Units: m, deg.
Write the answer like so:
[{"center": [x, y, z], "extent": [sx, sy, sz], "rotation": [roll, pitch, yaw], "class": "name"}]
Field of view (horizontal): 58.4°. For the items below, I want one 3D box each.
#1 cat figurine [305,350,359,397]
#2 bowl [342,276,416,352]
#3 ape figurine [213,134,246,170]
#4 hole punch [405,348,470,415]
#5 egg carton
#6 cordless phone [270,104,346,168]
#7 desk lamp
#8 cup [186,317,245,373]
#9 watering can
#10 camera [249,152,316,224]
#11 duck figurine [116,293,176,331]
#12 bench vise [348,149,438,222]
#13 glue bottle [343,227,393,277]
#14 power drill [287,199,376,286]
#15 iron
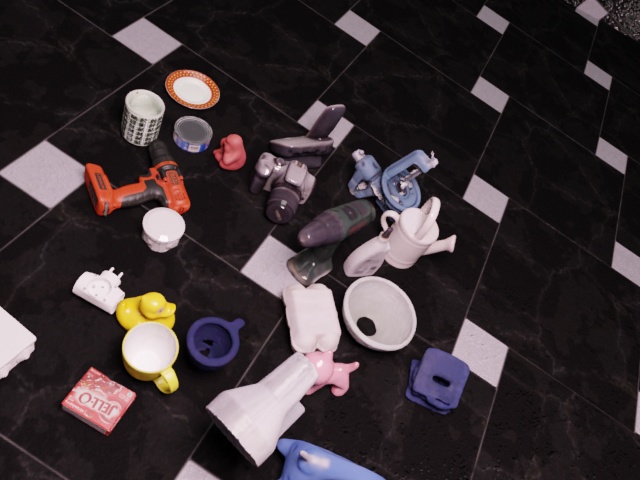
[{"center": [0.011, 0.242, 1.067], "extent": [0.128, 0.117, 0.067], "rotation": [5, 55, -23], "class": "cat figurine"}, {"center": [0.113, 0.165, 1.199], "extent": [0.168, 0.074, 0.167], "rotation": [13, 53, -17], "class": "bowl"}, {"center": [-0.200, -0.204, 1.294], "extent": [0.076, 0.092, 0.078], "rotation": [24, 50, -9], "class": "ape figurine"}, {"center": [0.241, 0.288, 1.164], "extent": [0.109, 0.091, 0.101], "rotation": [25, 50, -8], "class": "hole punch"}, {"center": [-0.018, 0.157, 1.144], "extent": [0.107, 0.069, 0.150], "rotation": [1, 57, -25], "class": "egg carton"}, {"center": [-0.026, -0.257, 1.355], "extent": [0.148, 0.185, 0.094], "rotation": [-16, 65, -33], "class": "cordless phone"}, {"center": [-0.092, 0.274, 0.931], "extent": [0.118, 0.213, 0.204], "rotation": [45, 50, 9], "class": "desk lamp"}, {"center": [-0.189, 0.189, 1.021], "extent": [0.091, 0.095, 0.118], "rotation": [47, 51, 10], "class": "cup"}, {"center": [0.227, -0.023, 1.308], "extent": [0.173, 0.194, 0.101], "rotation": [10, 53, -19], "class": "watering can"}, {"center": [-0.088, -0.115, 1.280], "extent": [0.143, 0.100, 0.137], "rotation": [23, 50, -9], "class": "camera"}, {"center": [-0.305, 0.123, 1.017], "extent": [0.105, 0.086, 0.077], "rotation": [15, 52, -16], "class": "duck figurine"}, {"center": [0.168, -0.149, 1.351], "extent": [0.207, 0.219, 0.121], "rotation": [27, 50, -6], "class": "bench vise"}, {"center": [0.116, 0.023, 1.235], "extent": [0.078, 0.173, 0.037], "rotation": [-1, 58, -26], "class": "glue bottle"}, {"center": [0.011, 0.004, 1.174], "extent": [0.230, 0.208, 0.075], "rotation": [-33, 75, -38], "class": "power drill"}, {"center": [0.050, 0.407, 0.954], "extent": [0.259, 0.141, 0.118], "rotation": [22, 51, -11], "class": "iron"}]
